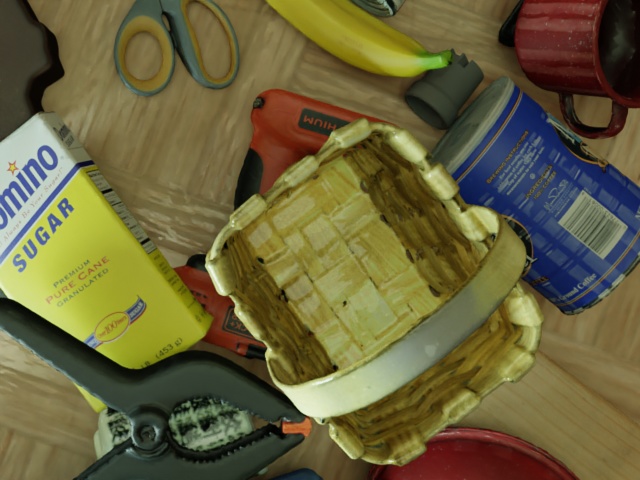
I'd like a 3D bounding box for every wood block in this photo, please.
[{"bbox_3d":[0.168,0.147,0.751,0.206,0.091,0.090,36,87,-6],"label":"wood block"}]

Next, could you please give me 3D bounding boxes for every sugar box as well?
[{"bbox_3d":[-0.158,0.014,0.691,0.093,0.048,0.176,-37,97,7],"label":"sugar box"}]

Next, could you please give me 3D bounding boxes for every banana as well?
[{"bbox_3d":[0.003,-0.168,0.740,0.198,0.070,0.037,34,56,1],"label":"banana"}]

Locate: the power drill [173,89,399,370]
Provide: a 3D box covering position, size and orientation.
[{"bbox_3d":[-0.005,0.001,0.744,0.184,0.057,0.187,18,89,-6],"label":"power drill"}]

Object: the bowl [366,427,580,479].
[{"bbox_3d":[0.100,0.201,0.698,0.162,0.055,0.162,9,123,14],"label":"bowl"}]

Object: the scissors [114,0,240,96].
[{"bbox_3d":[-0.128,-0.189,0.748,0.096,0.016,0.202,-30,94,-6],"label":"scissors"}]

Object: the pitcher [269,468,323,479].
[{"bbox_3d":[-0.097,0.236,0.698,0.242,0.149,0.145,-20,93,-9],"label":"pitcher"}]

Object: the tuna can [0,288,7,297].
[{"bbox_3d":[-0.229,0.017,0.731,0.086,0.034,0.086,0,91,-6],"label":"tuna can"}]

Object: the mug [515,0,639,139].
[{"bbox_3d":[0.188,-0.127,0.727,0.093,0.082,0.117,-11,106,-32],"label":"mug"}]

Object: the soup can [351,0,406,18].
[{"bbox_3d":[0.054,-0.215,0.743,0.068,0.068,0.102,36,87,-6],"label":"soup can"}]

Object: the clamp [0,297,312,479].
[{"bbox_3d":[-0.112,0.107,0.663,0.210,0.036,0.164,-7,97,-5],"label":"clamp"}]

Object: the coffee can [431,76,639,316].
[{"bbox_3d":[0.149,-0.030,0.739,0.140,0.103,0.103,38,87,-6],"label":"coffee can"}]

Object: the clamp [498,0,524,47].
[{"bbox_3d":[0.179,-0.228,0.754,0.171,0.039,0.120,-38,133,-8],"label":"clamp"}]
